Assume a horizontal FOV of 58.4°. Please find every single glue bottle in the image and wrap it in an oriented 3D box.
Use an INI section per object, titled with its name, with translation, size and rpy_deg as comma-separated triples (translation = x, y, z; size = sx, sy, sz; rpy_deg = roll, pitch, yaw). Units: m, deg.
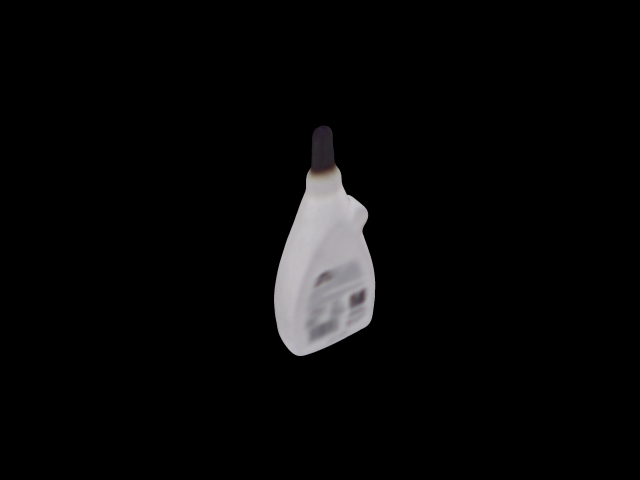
[glue bottle]
translation = 0.004, 0.001, 0.400
size = 0.078, 0.173, 0.037
rpy_deg = -20, 40, -25
